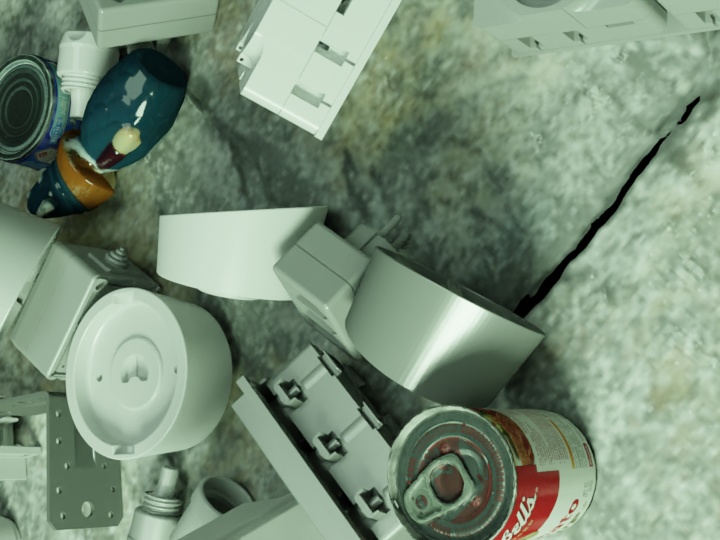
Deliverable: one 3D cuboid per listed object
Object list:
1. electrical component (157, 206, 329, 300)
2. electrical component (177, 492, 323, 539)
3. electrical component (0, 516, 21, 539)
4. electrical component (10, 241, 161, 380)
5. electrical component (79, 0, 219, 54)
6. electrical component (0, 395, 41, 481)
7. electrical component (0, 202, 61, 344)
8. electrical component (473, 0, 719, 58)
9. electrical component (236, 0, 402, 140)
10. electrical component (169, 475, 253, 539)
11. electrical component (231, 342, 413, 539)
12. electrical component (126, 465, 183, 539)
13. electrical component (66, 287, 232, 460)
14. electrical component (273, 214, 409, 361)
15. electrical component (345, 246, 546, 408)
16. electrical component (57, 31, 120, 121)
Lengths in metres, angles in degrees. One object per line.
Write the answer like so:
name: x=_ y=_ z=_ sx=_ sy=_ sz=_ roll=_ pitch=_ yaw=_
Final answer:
electrical component: x=-0.073 y=-0.017 z=0.652 sx=0.099 sy=0.099 sz=0.064 roll=15 pitch=98 yaw=35
electrical component: x=-0.061 y=0.192 z=0.591 sx=0.056 sy=0.109 sz=0.108 roll=-17 pitch=90 yaw=34
electrical component: x=-0.283 y=0.203 z=0.785 sx=0.045 sy=0.055 sz=0.045 roll=-6 pitch=80 yaw=33
electrical component: x=-0.190 y=0.022 z=0.744 sx=0.061 sy=0.062 sz=0.096 roll=35 pitch=103 yaw=33
electrical component: x=-0.148 y=-0.176 z=0.744 sx=0.047 sy=0.083 sz=0.075 roll=65 pitch=155 yaw=23
electrical component: x=-0.282 y=0.129 z=0.804 sx=0.081 sy=0.042 sz=0.063 roll=-18 pitch=70 yaw=30
electrical component: x=-0.257 y=0.003 z=0.734 sx=0.060 sy=0.108 sz=0.108 roll=28 pitch=111 yaw=-12
electrical component: x=0.152 y=-0.178 z=0.544 sx=0.186 sy=0.060 sz=0.105 roll=-1 pitch=82 yaw=34
electrical component: x=-0.007 y=-0.179 z=0.618 sx=0.186 sy=0.060 sz=0.105 roll=-59 pitch=15 yaw=13
electrical component: x=-0.094 y=0.159 z=0.674 sx=0.040 sy=0.040 sz=0.046 roll=47 pitch=114 yaw=30
electrical component: x=-0.009 y=0.105 z=0.605 sx=0.063 sy=0.079 sz=0.121 roll=-43 pitch=61 yaw=4
electrical component: x=-0.130 y=0.159 z=0.701 sx=0.035 sy=0.035 sz=0.061 roll=10 pitch=86 yaw=35
electrical component: x=-0.132 y=0.068 z=0.699 sx=0.108 sy=0.060 sz=0.108 roll=-6 pitch=80 yaw=34
electrical component: x=0.000 y=0.000 z=0.623 sx=0.047 sy=0.065 sz=0.076 roll=36 pitch=75 yaw=33
electrical component: x=0.043 y=0.026 z=0.565 sx=0.099 sy=0.099 sz=0.064 roll=41 pitch=112 yaw=31
electrical component: x=-0.200 y=-0.141 z=0.787 sx=0.043 sy=0.043 sz=0.062 roll=3 pitch=86 yaw=34
